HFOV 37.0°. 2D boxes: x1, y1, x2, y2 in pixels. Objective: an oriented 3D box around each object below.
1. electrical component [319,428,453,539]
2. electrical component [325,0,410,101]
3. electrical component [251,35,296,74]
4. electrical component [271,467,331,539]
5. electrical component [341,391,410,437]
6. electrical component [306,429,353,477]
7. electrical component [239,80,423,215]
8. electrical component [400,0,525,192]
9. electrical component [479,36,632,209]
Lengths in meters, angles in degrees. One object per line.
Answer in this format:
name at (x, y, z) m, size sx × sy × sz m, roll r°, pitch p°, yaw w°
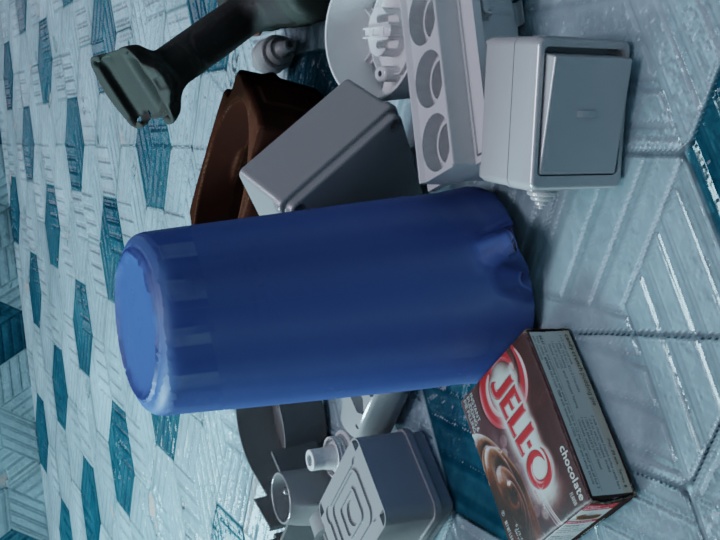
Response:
electrical component at (0.018, 0.183, 0.827) m, size 0.113 × 0.057 × 0.078 m, roll 113°, pitch 144°, yaw -44°
electrical component at (0.024, -0.168, 0.763) m, size 0.099 × 0.064 × 0.099 m, roll 177°, pitch 90°, yaw -65°
electrical component at (-0.078, -0.204, 1.010) m, size 0.061 × 0.035 × 0.035 m, roll -7°, pitch 87°, yaw 62°
electrical component at (-0.026, 0.201, 0.901) m, size 0.079 × 0.077 × 0.044 m, roll 67°, pitch 148°, yaw 34°
electrical component at (0.010, 0.082, 0.849) m, size 0.077 × 0.043 × 0.079 m, roll 111°, pitch 146°, yaw -41°
electrical component at (-0.013, 0.152, 0.884) m, size 0.048 × 0.062 × 0.048 m, roll 176°, pitch 90°, yaw -65°
electrical component at (-0.017, -0.058, 0.762) m, size 0.056 × 0.109 × 0.108 m, roll 38°, pitch 163°, yaw 32°
electrical component at (0.068, -0.117, 0.671) m, size 0.079 × 0.063 × 0.121 m, roll 154°, pitch 113°, yaw -63°
electrical component at (0.109, -0.080, 0.595) m, size 0.061 × 0.062 × 0.096 m, roll -157°, pitch 66°, yaw -62°
